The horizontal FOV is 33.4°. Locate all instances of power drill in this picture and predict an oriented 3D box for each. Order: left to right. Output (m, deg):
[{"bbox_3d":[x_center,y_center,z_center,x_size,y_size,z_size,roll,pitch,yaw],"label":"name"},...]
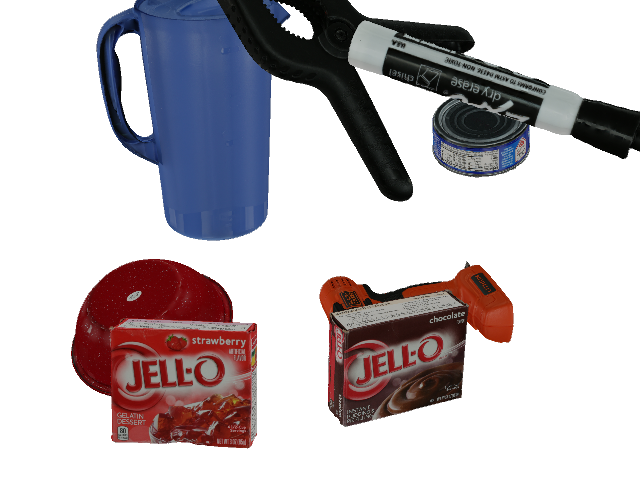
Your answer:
[{"bbox_3d":[0.104,0.084,1.128,0.187,0.057,0.184,-6,28,-12],"label":"power drill"}]

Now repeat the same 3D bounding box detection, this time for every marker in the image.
[{"bbox_3d":[0.069,-0.059,0.418,0.121,0.020,0.020,21,5,13],"label":"marker"}]

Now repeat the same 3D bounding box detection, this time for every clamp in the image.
[{"bbox_3d":[0.009,-0.132,0.777,0.209,0.164,0.036,26,-29,-16],"label":"clamp"}]

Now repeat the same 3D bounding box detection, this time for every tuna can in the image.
[{"bbox_3d":[0.141,-0.095,0.938,0.086,0.034,0.086,-5,41,4],"label":"tuna can"}]

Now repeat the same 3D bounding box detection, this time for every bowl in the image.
[{"bbox_3d":[-0.167,0.069,1.003,0.162,0.055,0.162,-10,42,9],"label":"bowl"}]

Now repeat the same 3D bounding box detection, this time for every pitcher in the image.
[{"bbox_3d":[-0.120,-0.126,1.065,0.149,0.243,0.144,14,30,25],"label":"pitcher"}]

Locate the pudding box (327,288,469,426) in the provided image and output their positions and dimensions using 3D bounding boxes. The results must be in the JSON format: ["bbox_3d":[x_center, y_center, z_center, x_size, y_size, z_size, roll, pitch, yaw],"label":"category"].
[{"bbox_3d":[0.062,0.094,0.868,0.113,0.090,0.039,-11,29,-23],"label":"pudding box"}]

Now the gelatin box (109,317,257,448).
[{"bbox_3d":[-0.084,0.087,0.656,0.089,0.073,0.030,2,8,6],"label":"gelatin box"}]
